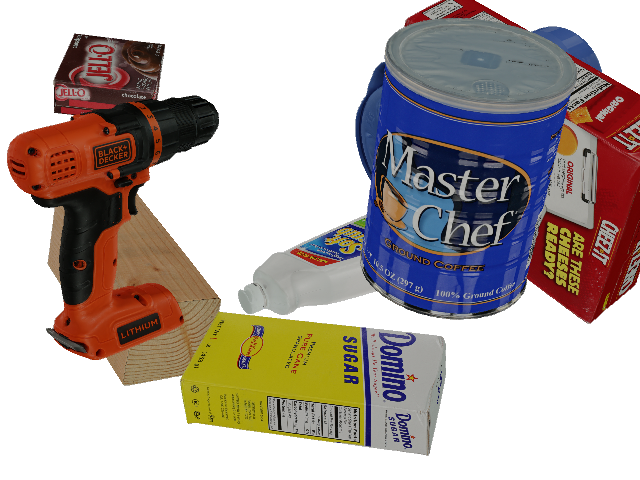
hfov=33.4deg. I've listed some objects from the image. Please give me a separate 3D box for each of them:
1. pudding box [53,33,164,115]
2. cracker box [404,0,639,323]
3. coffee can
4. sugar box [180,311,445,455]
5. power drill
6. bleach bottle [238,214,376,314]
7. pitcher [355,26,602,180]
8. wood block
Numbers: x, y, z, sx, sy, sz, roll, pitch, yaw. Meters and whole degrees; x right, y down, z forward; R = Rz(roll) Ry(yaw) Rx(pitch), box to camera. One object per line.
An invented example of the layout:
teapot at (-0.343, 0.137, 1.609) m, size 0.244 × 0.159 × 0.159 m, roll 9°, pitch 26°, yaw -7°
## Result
pudding box at (-0.197, -0.153, 1.003) m, size 0.090 × 0.039 × 0.113 m, roll 7°, pitch 31°, yaw -6°
cracker box at (0.154, -0.065, 0.803) m, size 0.072 × 0.164 × 0.214 m, roll -34°, pitch 56°, yaw -29°
coffee can at (0.080, -0.041, 0.607) m, size 0.103 × 0.140 × 0.103 m, roll 4°, pitch 35°, yaw -3°
sugar box at (-0.002, 0.099, 0.766) m, size 0.176 × 0.048 × 0.093 m, roll 3°, pitch 30°, yaw 13°
power drill at (-0.151, -0.014, 0.833) m, size 0.057 × 0.188 × 0.184 m, roll 18°, pitch 28°, yaw 42°
bleach bottle at (0.027, 0.029, 1.199) m, size 0.250 × 0.068 × 0.103 m, roll -22°, pitch 39°, yaw -26°
pitcher at (0.166, -0.114, 1.035) m, size 0.242 × 0.149 × 0.145 m, roll -27°, pitch 46°, yaw -33°
wood block at (-0.191, 0.039, 1.063) m, size 0.090 × 0.091 × 0.206 m, roll -6°, pitch 35°, yaw -34°
